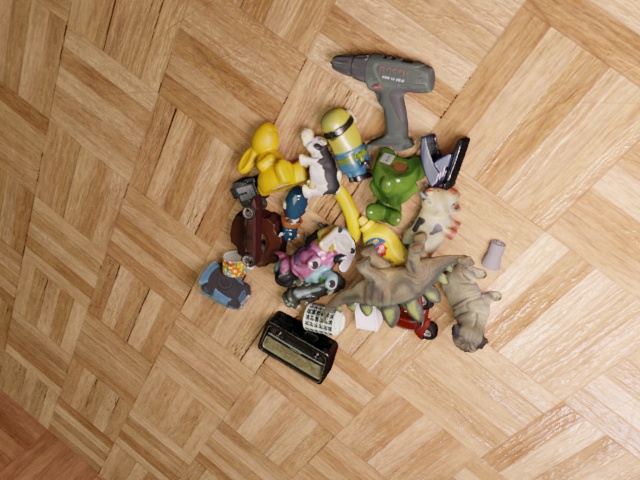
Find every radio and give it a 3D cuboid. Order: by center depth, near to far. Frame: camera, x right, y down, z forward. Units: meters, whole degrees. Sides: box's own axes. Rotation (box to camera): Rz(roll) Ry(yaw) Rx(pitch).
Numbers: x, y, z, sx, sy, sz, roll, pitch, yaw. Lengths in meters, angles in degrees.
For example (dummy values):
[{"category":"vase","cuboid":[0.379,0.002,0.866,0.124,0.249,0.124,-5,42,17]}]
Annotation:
[{"category":"radio","cuboid":[-0.064,0.319,1.614,0.230,0.073,0.131,27,125,12]}]

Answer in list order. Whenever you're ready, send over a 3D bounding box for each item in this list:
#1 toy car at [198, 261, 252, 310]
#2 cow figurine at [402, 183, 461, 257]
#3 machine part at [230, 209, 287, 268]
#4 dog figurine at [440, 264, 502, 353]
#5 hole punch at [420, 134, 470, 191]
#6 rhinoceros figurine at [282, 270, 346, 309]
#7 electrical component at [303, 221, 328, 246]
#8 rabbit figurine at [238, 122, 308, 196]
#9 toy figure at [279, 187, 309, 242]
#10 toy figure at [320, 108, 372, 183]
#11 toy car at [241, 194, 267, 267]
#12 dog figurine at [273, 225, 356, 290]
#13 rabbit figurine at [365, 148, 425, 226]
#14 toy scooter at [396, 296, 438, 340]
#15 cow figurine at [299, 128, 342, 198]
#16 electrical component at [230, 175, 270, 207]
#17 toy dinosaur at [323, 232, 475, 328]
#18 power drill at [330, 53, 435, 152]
[{"category":"toy car","cuboid":[-0.293,0.147,1.636,0.161,0.109,0.103,37,150,-9]},{"category":"cow figurine","cuboid":[0.259,-0.046,1.251,0.127,0.085,0.194,35,128,1]},{"category":"machine part","cuboid":[-0.171,-0.011,1.507,0.180,0.056,0.179,12,119,22]},{"category":"dog figurine","cuboid":[0.329,0.151,1.250,0.172,0.190,0.121,40,126,5]},{"category":"hole punch","cuboid":[0.259,-0.171,1.156,0.092,0.142,0.115,17,108,17]},{"category":"rhinoceros figurine","cuboid":[-0.024,0.135,1.481,0.190,0.112,0.073,-24,86,23]},{"category":"electrical component","cuboid":[-0.003,-0.003,1.433,0.078,0.045,0.102,28,130,-14]},{"category":"rabbit figurine","cuboid":[-0.125,-0.207,1.362,0.162,0.122,0.173,-14,94,41]},{"category":"toy figure","cuboid":[-0.070,-0.066,1.423,0.064,0.058,0.154,21,124,7]},{"category":"toy figure","cuboid":[0.063,-0.220,1.252,0.082,0.089,0.180,-13,107,24]},{"category":"toy car","cuboid":[-0.177,-0.025,1.415,0.053,0.089,0.201,12,118,17]},{"category":"dog figurine","cuboid":[-0.028,0.044,1.387,0.108,0.191,0.219,45,159,-28]},{"category":"rabbit figurine","cuboid":[0.170,-0.098,1.241,0.121,0.159,0.170,13,137,10]},{"category":"toy scooter","cuboid":[0.232,0.178,1.388,0.135,0.075,0.183,4,122,25]},{"category":"cow figurine","cuboid":[0.001,-0.189,1.300,0.098,0.068,0.167,-2,103,15]},{"category":"electrical component","cuboid":[-0.203,-0.134,1.463,0.119,0.048,0.074,-8,111,29]},{"category":"toy dinosaur","cuboid":[0.160,0.110,1.285,0.472,0.105,0.198,-17,106,40]},{"category":"power drill","cuboid":[0.135,-0.303,1.185,0.232,0.086,0.207,7,111,21]}]
